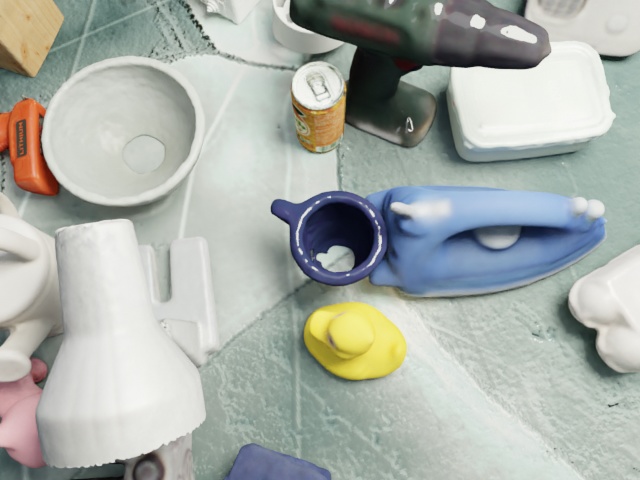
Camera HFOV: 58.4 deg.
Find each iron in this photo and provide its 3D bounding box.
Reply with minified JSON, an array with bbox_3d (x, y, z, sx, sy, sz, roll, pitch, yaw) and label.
[{"bbox_3d":[0.175,-0.016,0.550,0.258,0.141,0.118,-4,75,-1],"label":"iron"}]

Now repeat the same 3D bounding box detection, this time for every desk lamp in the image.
[{"bbox_3d":[-0.159,0.076,0.490,0.118,0.213,0.203,-9,75,-2],"label":"desk lamp"}]

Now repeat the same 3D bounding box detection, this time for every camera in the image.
[{"bbox_3d":[-0.186,0.231,0.507,0.137,0.101,0.143,-3,75,0],"label":"camera"}]

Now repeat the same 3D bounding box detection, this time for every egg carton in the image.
[{"bbox_3d":[0.327,0.060,0.566,0.150,0.069,0.107,-30,77,-7],"label":"egg carton"}]

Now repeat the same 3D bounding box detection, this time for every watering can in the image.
[{"bbox_3d":[-0.283,0.035,0.512,0.101,0.194,0.172,-38,78,-9],"label":"watering can"}]

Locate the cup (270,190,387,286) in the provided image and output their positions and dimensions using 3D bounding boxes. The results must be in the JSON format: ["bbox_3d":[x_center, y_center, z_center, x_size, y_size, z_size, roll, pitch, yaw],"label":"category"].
[{"bbox_3d":[0.005,0.002,0.570,0.117,0.095,0.092,27,77,7],"label":"cup"}]

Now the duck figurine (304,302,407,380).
[{"bbox_3d":[0.035,0.094,0.550,0.104,0.086,0.077,18,76,5],"label":"duck figurine"}]

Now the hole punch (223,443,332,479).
[{"bbox_3d":[-0.048,0.246,0.508,0.101,0.091,0.109,18,76,5],"label":"hole punch"}]

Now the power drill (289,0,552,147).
[{"bbox_3d":[0.083,-0.175,0.558,0.229,0.208,0.076,23,76,6],"label":"power drill"}]

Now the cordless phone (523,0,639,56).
[{"bbox_3d":[0.306,-0.282,0.598,0.147,0.185,0.094,9,75,3],"label":"cordless phone"}]

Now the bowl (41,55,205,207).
[{"bbox_3d":[-0.198,-0.105,0.610,0.167,0.075,0.167,0,75,0],"label":"bowl"}]

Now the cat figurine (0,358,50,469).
[{"bbox_3d":[-0.266,0.159,0.518,0.127,0.118,0.067,32,78,8],"label":"cat figurine"}]
